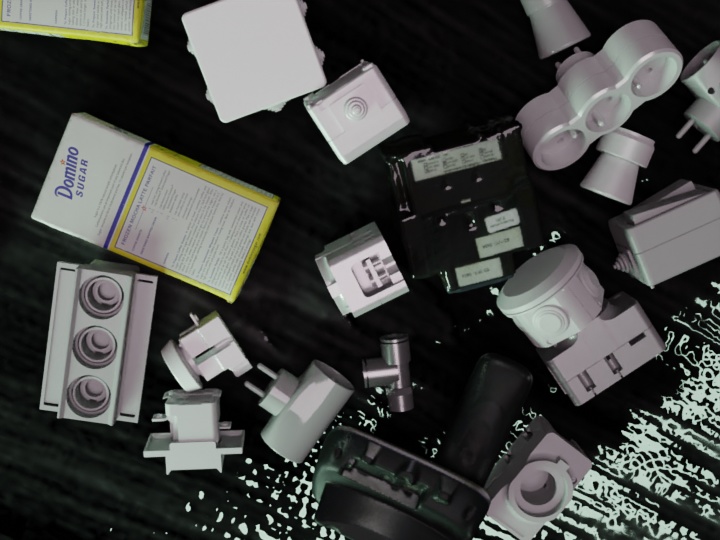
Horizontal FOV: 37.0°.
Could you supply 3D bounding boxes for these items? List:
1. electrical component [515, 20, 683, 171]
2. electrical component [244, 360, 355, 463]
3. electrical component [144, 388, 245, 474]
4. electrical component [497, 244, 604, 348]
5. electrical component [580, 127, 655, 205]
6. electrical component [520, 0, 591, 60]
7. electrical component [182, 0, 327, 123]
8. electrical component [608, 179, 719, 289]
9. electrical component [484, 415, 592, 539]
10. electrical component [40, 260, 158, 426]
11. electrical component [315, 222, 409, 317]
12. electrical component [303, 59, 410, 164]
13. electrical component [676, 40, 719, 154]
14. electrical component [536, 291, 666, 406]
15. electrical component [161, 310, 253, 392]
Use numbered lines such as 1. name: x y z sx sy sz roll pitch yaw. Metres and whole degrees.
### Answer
1. electrical component: 0.181 -0.149 0.860 0.138 0.073 0.052 -39 141 18
2. electrical component: -0.058 0.108 0.900 0.079 0.043 0.077 35 96 -8
3. electrical component: -0.138 0.133 0.899 0.081 0.042 0.063 -2 104 -3
4. electrical component: 0.157 0.020 0.879 0.080 0.080 0.051 -39 105 4
5. electrical component: 0.212 -0.086 0.881 0.045 0.045 0.055 21 98 -6
6. electrical component: 0.151 -0.207 0.859 0.044 0.044 0.065 -25 96 1
7. electrical component: -0.082 -0.172 0.847 0.100 0.048 0.099 -20 100 0
8. electrical component: 0.249 -0.030 0.884 0.096 0.061 0.061 -24 100 1
9. electrical component: 0.148 0.179 0.917 0.050 0.055 0.089 38 96 -9
10. electrical component: -0.210 0.056 0.873 0.079 0.063 0.121 9 99 -5
11. electrical component: 0.000 0.000 0.861 0.056 0.089 0.050 -26 100 1
12. electrical component: -0.002 -0.120 0.837 0.062 0.096 0.061 -33 104 3
13. electrical component: 0.292 -0.132 0.877 0.077 0.044 0.079 40 96 -9
14. electrical component: 0.199 0.062 0.903 0.089 0.050 0.055 -34 100 3
15. electrical component: -0.130 0.069 0.889 0.055 0.048 0.066 -33 101 -5
